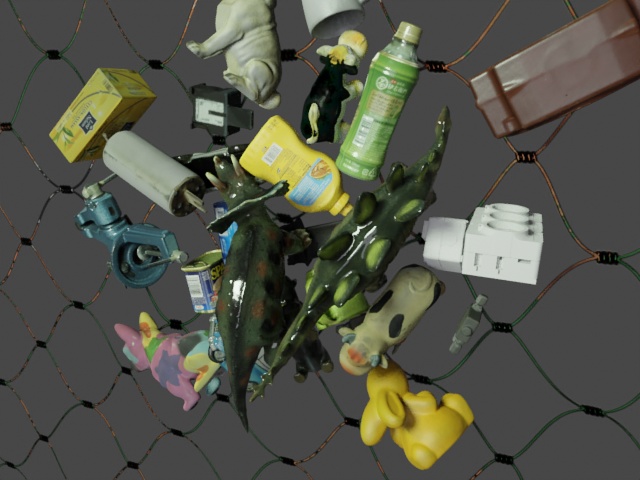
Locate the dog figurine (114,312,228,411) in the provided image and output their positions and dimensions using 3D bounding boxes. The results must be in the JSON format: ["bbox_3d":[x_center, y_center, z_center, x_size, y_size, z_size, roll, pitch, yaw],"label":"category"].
[{"bbox_3d":[-0.277,0.202,1.013,0.219,0.108,0.191,38,116,10],"label":"dog figurine"}]

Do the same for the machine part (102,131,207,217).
[{"bbox_3d":[-0.273,-0.110,0.881,0.243,0.079,0.079,32,114,22],"label":"machine part"}]

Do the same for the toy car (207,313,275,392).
[{"bbox_3d":[-0.116,0.181,0.926,0.103,0.109,0.161,-27,124,16],"label":"toy car"}]

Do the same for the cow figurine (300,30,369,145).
[{"bbox_3d":[0.017,-0.222,0.782,0.068,0.098,0.167,22,112,21],"label":"cow figurine"}]

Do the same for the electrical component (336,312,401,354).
[{"bbox_3d":[0.085,0.160,0.889,0.102,0.045,0.078,-28,70,19],"label":"electrical component"}]

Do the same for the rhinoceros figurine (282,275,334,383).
[{"bbox_3d":[-0.037,0.146,0.905,0.073,0.112,0.190,-22,109,8],"label":"rhinoceros figurine"}]

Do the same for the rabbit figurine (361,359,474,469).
[{"bbox_3d":[0.131,0.275,0.861,0.173,0.162,0.122,53,130,20],"label":"rabbit figurine"}]

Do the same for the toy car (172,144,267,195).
[{"bbox_3d":[-0.178,-0.117,0.912,0.202,0.056,0.073,-6,96,22],"label":"toy car"}]

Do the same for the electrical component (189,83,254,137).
[{"bbox_3d":[-0.154,-0.210,0.874,0.119,0.048,0.074,11,116,19],"label":"electrical component"}]

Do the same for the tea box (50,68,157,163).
[{"bbox_3d":[-0.379,-0.216,0.939,0.169,0.098,0.068,-40,87,27],"label":"tea box"}]

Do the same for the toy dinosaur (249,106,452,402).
[{"bbox_3d":[0.052,0.016,0.740,0.105,0.198,0.471,32,93,10],"label":"toy dinosaur"}]

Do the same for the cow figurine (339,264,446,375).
[{"bbox_3d":[0.103,0.121,0.795,0.086,0.127,0.195,40,92,17],"label":"cow figurine"}]

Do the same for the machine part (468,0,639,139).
[{"bbox_3d":[0.285,-0.198,0.624,0.201,0.201,0.087,-23,97,25],"label":"machine part"}]

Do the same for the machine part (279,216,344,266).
[{"bbox_3d":[-0.002,-0.003,0.883,0.139,0.039,0.084,-10,95,25],"label":"machine part"}]

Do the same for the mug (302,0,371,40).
[{"bbox_3d":[0.019,-0.355,0.754,0.110,0.081,0.107,-21,87,30],"label":"mug"}]

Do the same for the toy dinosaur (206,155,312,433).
[{"bbox_3d":[-0.099,0.068,0.770,0.131,0.192,0.404,-4,73,17],"label":"toy dinosaur"}]

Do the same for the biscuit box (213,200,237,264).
[{"bbox_3d":[-0.129,0.026,0.927,0.059,0.063,0.202,-2,103,23],"label":"biscuit box"}]

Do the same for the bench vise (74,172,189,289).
[{"bbox_3d":[-0.325,-0.004,0.954,0.241,0.129,0.223,8,116,38],"label":"bench vise"}]

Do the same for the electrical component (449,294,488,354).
[{"bbox_3d":[0.226,0.126,0.814,0.021,0.063,0.094,30,112,12],"label":"electrical component"}]

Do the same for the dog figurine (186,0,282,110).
[{"bbox_3d":[-0.083,-0.316,0.803,0.172,0.121,0.190,37,100,-28],"label":"dog figurine"}]
